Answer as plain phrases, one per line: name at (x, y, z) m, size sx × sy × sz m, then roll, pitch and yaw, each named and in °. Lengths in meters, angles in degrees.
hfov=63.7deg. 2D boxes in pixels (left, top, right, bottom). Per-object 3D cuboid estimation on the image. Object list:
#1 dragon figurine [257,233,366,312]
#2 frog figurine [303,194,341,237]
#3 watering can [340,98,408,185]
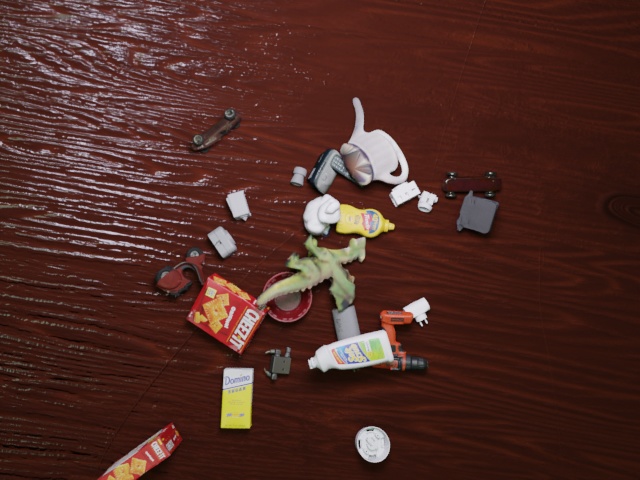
dragon figurine at (0.008, 0.122, 1.627) m, size 0.243 × 0.120 × 0.417 m, roll 38°, pitch 61°, yaw 4°
frog figurine at (0.005, -0.084, 1.674) m, size 0.123 × 0.158 × 0.138 m, roll 34°, pitch 82°, yaw 5°
watering can at (0.156, -0.319, 1.736) m, size 0.227 × 0.102 × 0.350 m, roll -28°, pitch 78°, yaw -36°
